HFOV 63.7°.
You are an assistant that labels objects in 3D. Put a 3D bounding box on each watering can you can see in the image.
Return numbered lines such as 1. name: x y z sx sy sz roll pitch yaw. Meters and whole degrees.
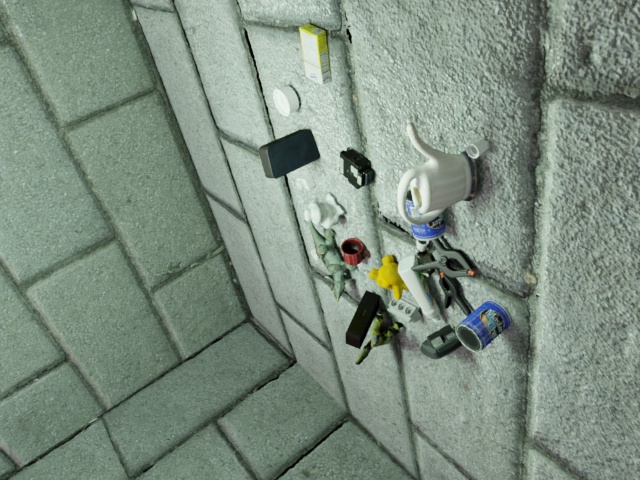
1. watering can: 0.308 -0.176 1.345 0.339 0.225 0.106 84 163 -45

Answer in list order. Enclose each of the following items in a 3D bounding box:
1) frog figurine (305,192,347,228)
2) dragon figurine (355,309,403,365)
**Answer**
1. frog figurine: 0.006 -0.106 2.114 0.137 0.161 0.122 61 158 -5
2. dragon figurine: 0.228 0.437 2.169 0.123 0.413 0.239 34 111 15
